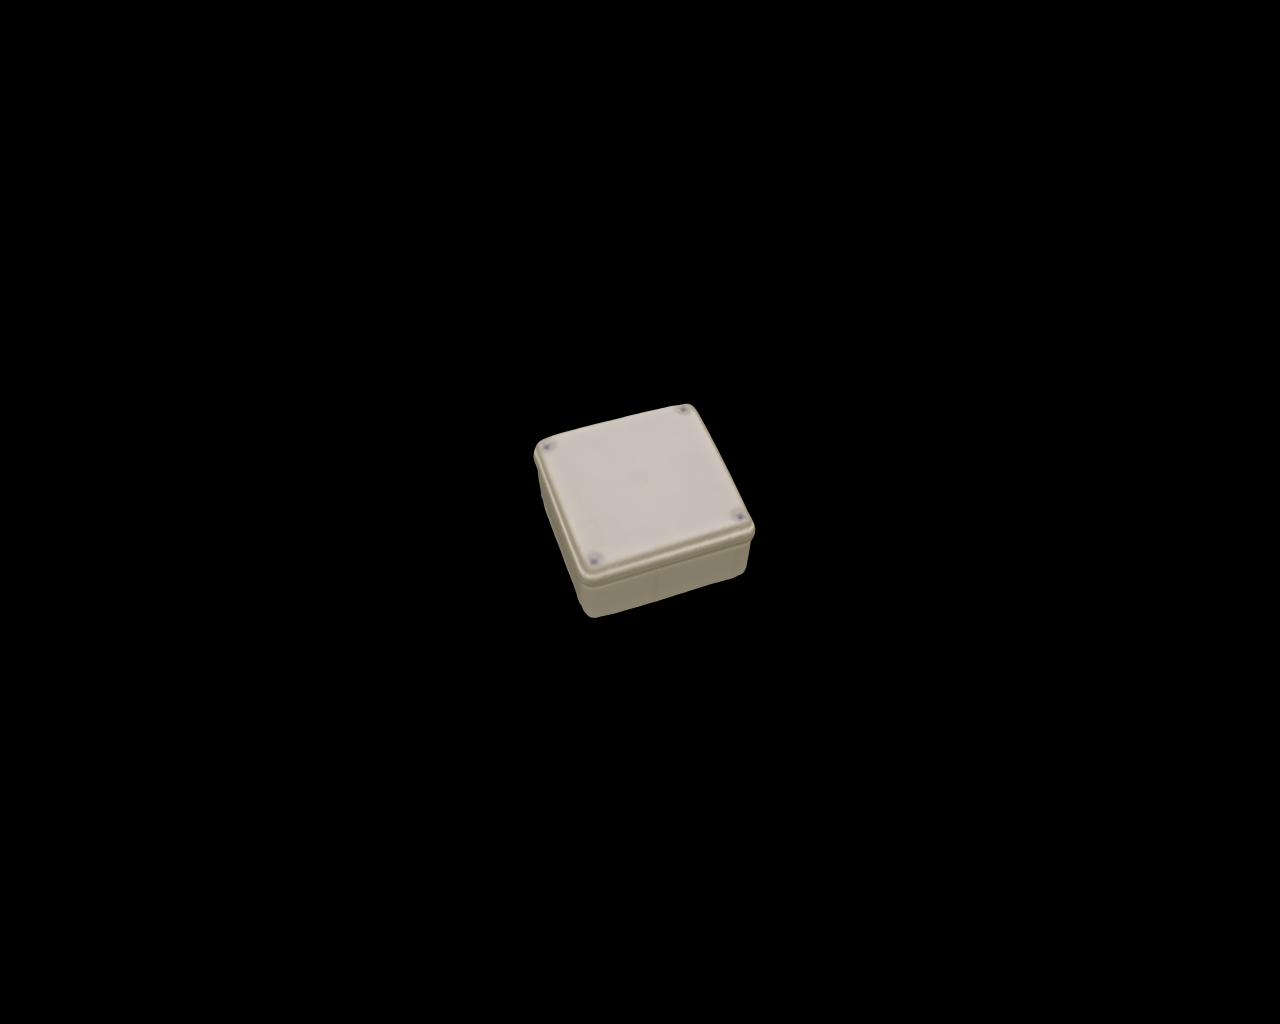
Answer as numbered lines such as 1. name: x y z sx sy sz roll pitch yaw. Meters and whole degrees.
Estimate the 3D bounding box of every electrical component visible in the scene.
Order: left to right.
1. electrical component: 0.001 -0.003 0.650 0.109 0.109 0.056 -15 -35 -11
